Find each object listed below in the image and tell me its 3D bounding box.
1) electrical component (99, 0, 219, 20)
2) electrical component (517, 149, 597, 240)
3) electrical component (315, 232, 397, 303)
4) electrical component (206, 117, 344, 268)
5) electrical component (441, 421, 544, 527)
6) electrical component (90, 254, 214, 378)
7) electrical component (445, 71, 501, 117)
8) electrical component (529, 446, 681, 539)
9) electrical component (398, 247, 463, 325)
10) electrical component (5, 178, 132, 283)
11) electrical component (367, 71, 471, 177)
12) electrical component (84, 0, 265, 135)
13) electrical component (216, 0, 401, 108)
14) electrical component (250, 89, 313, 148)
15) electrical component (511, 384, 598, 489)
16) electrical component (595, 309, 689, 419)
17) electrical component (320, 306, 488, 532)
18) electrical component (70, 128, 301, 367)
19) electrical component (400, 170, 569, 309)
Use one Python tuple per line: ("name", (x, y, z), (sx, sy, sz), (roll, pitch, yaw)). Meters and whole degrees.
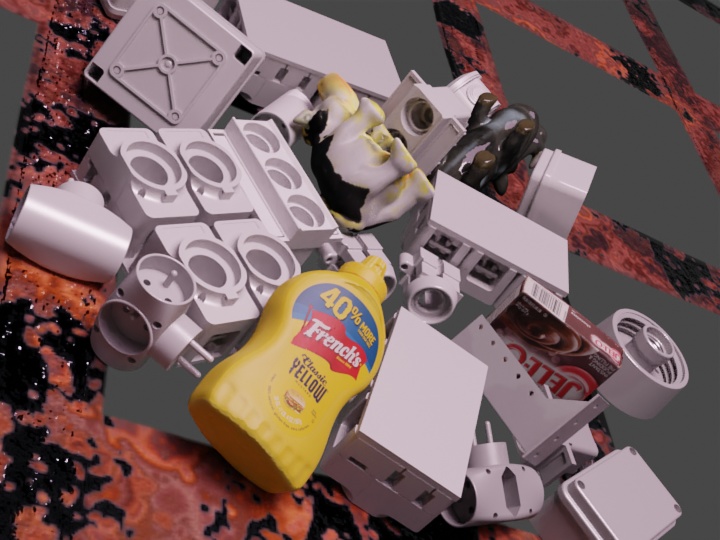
("electrical component", (-0.205, -0.291, 1.043), (0.109, 0.056, 0.108), (0, 52, -43))
("electrical component", (0.193, -0.060, 1.111), (0.057, 0.113, 0.078), (23, 34, 8))
("electrical component", (0.000, 0.000, 0.928), (0.066, 0.048, 0.055), (0, 44, -43))
("electrical component", (-0.078, -0.062, 0.905), (0.079, 0.063, 0.121), (-5, 55, -46))
("electrical component", (0.099, 0.157, 0.837), (0.077, 0.043, 0.079), (5, 70, -40))
("electrical component", (-0.134, 0.041, 0.727), (0.079, 0.077, 0.044), (41, 35, 1))
("electrical component", (0.113, -0.180, 1.202), (0.051, 0.080, 0.080), (51, 36, 5))
("electrical component", (0.204, 0.201, 0.888), (0.113, 0.057, 0.078), (-14, 61, -50))
("electrical component", (0.063, 0.017, 0.968), (0.066, 0.048, 0.055), (30, 28, -15))
("electrical component", (-0.206, -0.037, 0.774), (0.077, 0.043, 0.079), (25, 37, -22))
("electrical component", (0.046, -0.120, 1.035), (0.078, 0.121, 0.063), (52, 33, 15))
("electrical component", (-0.156, -0.173, 0.908), (0.109, 0.108, 0.056), (39, 10, -3))
("electrical component", (-0.053, -0.208, 1.091), (0.186, 0.060, 0.105), (14, 42, -33))
("electrical component", (-0.069, -0.142, 1.019), (0.043, 0.043, 0.081), (40, 35, 0))
("electrical component", (0.168, 0.146, 0.928), (0.064, 0.042, 0.081), (18, 41, -32))
("electrical component", (0.280, 0.088, 1.080), (0.108, 0.060, 0.108), (26, 37, -21))
("electrical component", (0.035, 0.113, 0.821), (0.089, 0.061, 0.150), (35, 35, -9))
("electrical component", (-0.127, -0.026, 0.822), (0.105, 0.060, 0.186), (-8, 57, -47))
("electrical component", (0.120, -0.017, 1.032), (0.150, 0.061, 0.089), (27, 36, -10))
